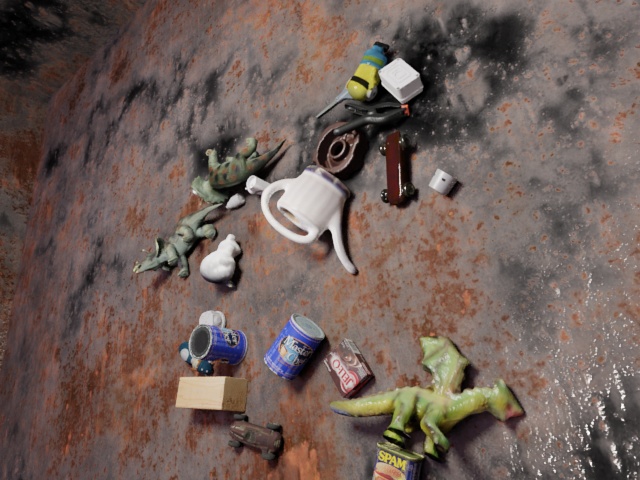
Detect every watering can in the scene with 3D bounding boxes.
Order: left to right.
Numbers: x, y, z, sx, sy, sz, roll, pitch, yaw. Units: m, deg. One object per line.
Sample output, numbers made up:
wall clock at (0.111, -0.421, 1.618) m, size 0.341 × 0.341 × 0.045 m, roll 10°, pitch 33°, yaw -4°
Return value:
watering can at (0.004, -0.072, 1.431) m, size 0.350 × 0.102 × 0.227 m, roll 34°, pitch 74°, yaw 13°

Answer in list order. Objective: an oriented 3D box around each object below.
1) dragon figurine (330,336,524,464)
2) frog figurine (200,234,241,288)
dragon figurine at (0.220, 0.320, 1.109) m, size 0.411 × 0.120 × 0.247 m, roll 10°, pitch 59°, yaw 39°
frog figurine at (-0.315, 0.059, 1.658) m, size 0.138 × 0.122 × 0.159 m, roll 19°, pitch 97°, yaw 63°
